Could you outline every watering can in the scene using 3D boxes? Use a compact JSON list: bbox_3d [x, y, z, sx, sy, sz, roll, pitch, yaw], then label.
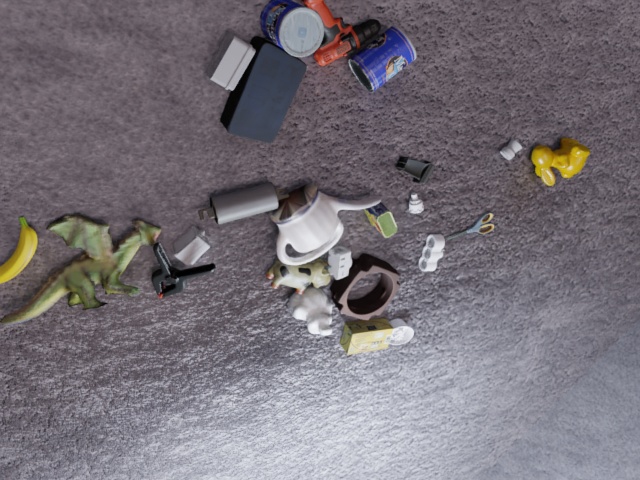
[{"bbox_3d":[0.004,-0.074,1.466,0.349,0.106,0.220,-39,128,-5],"label":"watering can"}]

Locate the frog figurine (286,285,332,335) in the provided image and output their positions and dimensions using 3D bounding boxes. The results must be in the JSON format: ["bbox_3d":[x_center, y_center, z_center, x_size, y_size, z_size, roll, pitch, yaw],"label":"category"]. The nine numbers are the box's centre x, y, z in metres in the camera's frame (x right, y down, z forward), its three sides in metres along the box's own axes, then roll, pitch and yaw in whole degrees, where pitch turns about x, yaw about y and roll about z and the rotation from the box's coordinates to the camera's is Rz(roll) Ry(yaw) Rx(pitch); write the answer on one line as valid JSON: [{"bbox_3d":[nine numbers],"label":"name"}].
[{"bbox_3d":[-0.022,0.221,1.599,0.137,0.162,0.121,8,115,-31],"label":"frog figurine"}]

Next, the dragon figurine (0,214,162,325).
[{"bbox_3d":[-0.589,0.052,1.263,0.412,0.123,0.239,-16,108,-20],"label":"dragon figurine"}]
